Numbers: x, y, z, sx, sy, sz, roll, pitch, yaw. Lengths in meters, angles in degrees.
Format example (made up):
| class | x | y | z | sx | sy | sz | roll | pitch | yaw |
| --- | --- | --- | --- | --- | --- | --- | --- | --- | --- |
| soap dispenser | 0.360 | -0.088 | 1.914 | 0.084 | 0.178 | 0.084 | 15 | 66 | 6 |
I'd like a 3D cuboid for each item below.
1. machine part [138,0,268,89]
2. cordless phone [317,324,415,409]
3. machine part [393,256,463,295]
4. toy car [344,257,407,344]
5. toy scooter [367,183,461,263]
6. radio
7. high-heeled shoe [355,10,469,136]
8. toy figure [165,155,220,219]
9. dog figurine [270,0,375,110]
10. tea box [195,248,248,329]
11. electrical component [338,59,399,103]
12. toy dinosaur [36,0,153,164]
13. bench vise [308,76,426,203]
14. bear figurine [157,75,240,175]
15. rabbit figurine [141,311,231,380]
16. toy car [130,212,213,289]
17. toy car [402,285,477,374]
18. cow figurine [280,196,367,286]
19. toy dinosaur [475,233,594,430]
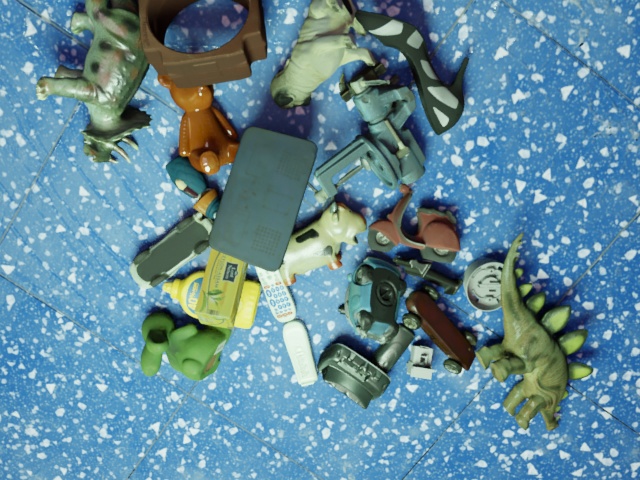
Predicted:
| class | x | y | z | sx | sy | sz | roll | pitch | yaw |
| --- | --- | --- | --- | --- | --- | --- | --- | --- | --- |
| machine part | -0.195 | -0.366 | 0.911 | 0.201 | 0.087 | 0.201 | -9 | 76 | 2 |
| cordless phone | 0.097 | 0.233 | 1.099 | 0.146 | 0.089 | 0.184 | 36 | 92 | -6 |
| machine part | 0.214 | 0.067 | 1.045 | 0.139 | 0.084 | 0.039 | 27 | 77 | -21 |
| toy car | 0.097 | 0.122 | 1.045 | 0.109 | 0.103 | 0.161 | 19 | 65 | -26 |
| toy scooter | 0.186 | -0.033 | 1.021 | 0.184 | 0.075 | 0.135 | 12 | 87 | -6 |
| radio | -0.097 | -0.070 | 0.917 | 0.131 | 0.073 | 0.229 | 18 | 87 | -4 |
| high-heeled shoe | 0.152 | -0.293 | 0.951 | 0.249 | 0.086 | 0.145 | 22 | 103 | -8 |
| toy figure | -0.230 | -0.094 | 1.031 | 0.064 | 0.058 | 0.154 | -42 | 99 | -23 |
| dog figurine | -0.020 | -0.340 | 0.951 | 0.191 | 0.121 | 0.172 | -21 | 64 | 27 |
| tea box | -0.179 | 0.073 | 1.013 | 0.068 | 0.098 | 0.169 | 12 | 67 | 0 |
| electrical component | 0.084 | -0.285 | 0.980 | 0.102 | 0.045 | 0.078 | -42 | 127 | 14 |
| toy dinosaur | -0.368 | -0.326 | 0.958 | 0.192 | 0.131 | 0.404 | 18 | 100 | -15 |
| bench vise | 0.078 | -0.162 | 0.955 | 0.240 | 0.129 | 0.223 | -37 | 126 | -2 |
| bear figurine | -0.204 | -0.225 | 0.969 | 0.120 | 0.132 | 0.195 | -21 | 111 | -31 |
| rabbit figurine | -0.293 | 0.213 | 1.079 | 0.170 | 0.159 | 0.121 | 27 | 114 | 11 |
| toy car | -0.290 | 0.022 | 1.067 | 0.202 | 0.056 | 0.073 | -36 | 94 | 9 |
| toy car | 0.237 | 0.179 | 1.061 | 0.202 | 0.053 | 0.089 | 47 | 57 | -18 |
| cow figurine | -0.002 | -0.003 | 1.035 | 0.195 | 0.085 | 0.127 | -21 | 108 | 8 |
| toy dinosaur | 0.410 | 0.208 | 1.044 | 0.198 | 0.105 | 0.470 | -31 | 116 | -4 |
